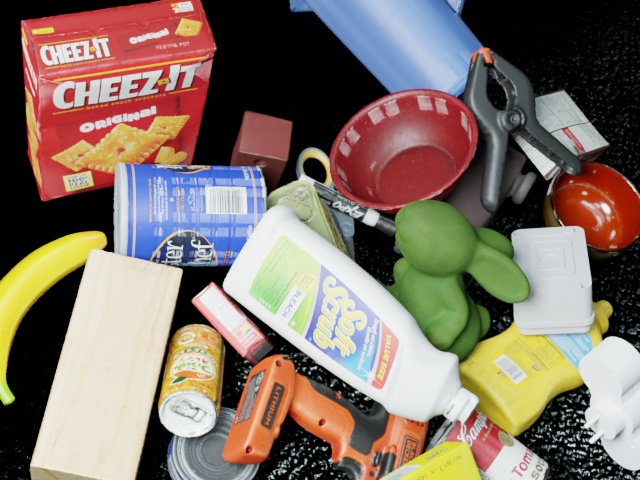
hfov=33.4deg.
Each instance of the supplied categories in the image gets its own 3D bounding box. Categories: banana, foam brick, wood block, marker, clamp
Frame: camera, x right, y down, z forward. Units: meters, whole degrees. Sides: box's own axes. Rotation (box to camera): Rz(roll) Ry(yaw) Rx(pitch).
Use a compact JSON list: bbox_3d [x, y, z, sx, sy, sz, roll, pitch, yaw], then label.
[{"bbox_3d":[-0.277,0.060,1.016,0.069,0.037,0.197,33,61,-14],"label":"banana"},{"bbox_3d":[-0.063,-0.089,1.117,0.053,0.078,0.051,12,60,-8],"label":"foam brick"},{"bbox_3d":[-0.192,0.125,0.970,0.090,0.091,0.206,13,62,-7],"label":"wood block"},{"bbox_3d":[0.031,-0.035,1.126,0.121,0.020,0.020,26,61,-5],"label":"marker"},{"bbox_3d":[0.209,-0.123,1.132,0.120,0.039,0.171,-14,93,-20],"label":"clamp"}]

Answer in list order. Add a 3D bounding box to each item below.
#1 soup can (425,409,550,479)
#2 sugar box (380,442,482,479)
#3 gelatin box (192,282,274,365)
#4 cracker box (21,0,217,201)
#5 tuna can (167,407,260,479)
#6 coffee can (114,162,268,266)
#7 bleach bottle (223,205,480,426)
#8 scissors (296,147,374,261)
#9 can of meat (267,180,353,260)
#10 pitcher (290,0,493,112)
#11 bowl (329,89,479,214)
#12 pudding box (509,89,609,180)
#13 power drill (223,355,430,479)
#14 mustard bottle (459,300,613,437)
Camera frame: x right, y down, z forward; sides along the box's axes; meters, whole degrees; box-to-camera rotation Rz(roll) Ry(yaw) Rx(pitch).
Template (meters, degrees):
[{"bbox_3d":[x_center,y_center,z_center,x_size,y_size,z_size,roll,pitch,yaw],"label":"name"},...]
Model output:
[{"bbox_3d":[0.160,0.212,1.027,0.102,0.069,0.068,37,61,6],"label":"soup can"},{"bbox_3d":[0.121,0.281,0.959,0.093,0.048,0.176,-22,89,-29],"label":"sugar box"},{"bbox_3d":[-0.081,0.081,1.021,0.030,0.089,0.073,-43,78,-5],"label":"gelatin box"},{"bbox_3d":[-0.196,-0.130,1.026,0.164,0.214,0.072,-14,67,-20],"label":"cracker box"},{"bbox_3d":[-0.097,0.199,0.989,0.086,0.034,0.086,6,63,-11],"label":"tuna can"},{"bbox_3d":[-0.130,-0.024,1.053,0.140,0.103,0.103,0,64,-14],"label":"coffee can"},{"bbox_3d":[0.037,0.077,0.968,0.251,0.068,0.102,34,98,15],"label":"bleach bottle"},{"bbox_3d":[0.010,-0.021,1.135,0.096,0.016,0.201,17,60,-9],"label":"scissors"},{"bbox_3d":[-0.007,0.001,1.074,0.057,0.084,0.102,-25,70,10],"label":"can of meat"},{"bbox_3d":[0.093,-0.255,1.205,0.144,0.149,0.243,-34,79,-27],"label":"pitcher"},{"bbox_3d":[0.094,-0.083,1.127,0.162,0.055,0.162,-13,51,16],"label":"bowl"},{"bbox_3d":[0.268,-0.122,1.218,0.113,0.039,0.090,-18,66,-49],"label":"pudding box"},{"bbox_3d":[0.008,0.201,0.981,0.187,0.057,0.184,27,59,-19],"label":"power drill"},{"bbox_3d":[0.232,0.115,1.097,0.191,0.058,0.096,-31,59,-25],"label":"mustard bottle"}]
